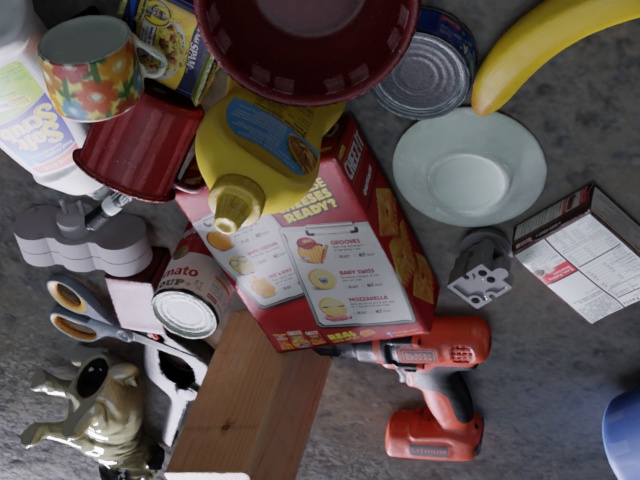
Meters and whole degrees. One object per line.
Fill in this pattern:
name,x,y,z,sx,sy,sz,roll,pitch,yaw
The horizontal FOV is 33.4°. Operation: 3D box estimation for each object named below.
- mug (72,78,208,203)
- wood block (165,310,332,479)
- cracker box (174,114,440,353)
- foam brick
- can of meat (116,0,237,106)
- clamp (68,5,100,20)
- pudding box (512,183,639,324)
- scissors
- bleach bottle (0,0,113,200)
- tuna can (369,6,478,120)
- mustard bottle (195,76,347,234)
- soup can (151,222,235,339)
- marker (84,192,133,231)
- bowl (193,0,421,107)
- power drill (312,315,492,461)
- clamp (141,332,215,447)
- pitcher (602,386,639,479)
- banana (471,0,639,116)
mug,-0.136,-0.083,0.884,0.117,0.093,0.081,27,107,1
wood block,-0.066,0.171,1.057,0.091,0.206,0.090,-6,131,24
cracker box,-0.006,0.001,0.965,0.164,0.072,0.213,-10,128,27
foam brick,-0.178,0.050,1.087,0.051,0.053,0.078,5,134,14
can of meat,-0.114,-0.168,0.845,0.084,0.057,0.102,26,136,-4
clamp,-0.253,-0.157,0.918,0.120,0.039,0.172,17,143,-4
pudding box,0.234,0.014,0.916,0.113,0.039,0.090,37,133,-21
scissors,-0.217,0.082,1.130,0.202,0.016,0.096,5,128,33
bleach bottle,-0.233,-0.108,0.908,0.103,0.068,0.250,-14,150,11
tuna can,0.077,-0.135,0.825,0.086,0.033,0.086,10,136,10
mustard bottle,-0.043,-0.076,0.812,0.096,0.191,0.058,34,135,-15
soup can,-0.112,0.035,1.013,0.068,0.102,0.068,10,136,10
marker,-0.175,-0.047,0.988,0.121,0.020,0.020,-37,115,22
bowl,-0.009,-0.181,0.776,0.162,0.055,0.162,1,120,1
power drill,0.088,0.146,1.085,0.185,0.057,0.187,1,134,19
clamp,-0.131,0.164,1.195,0.165,0.036,0.210,-1,130,20
pitcher,0.369,0.152,0.943,0.243,0.144,0.149,-31,85,42
banana,0.181,-0.148,0.773,0.198,0.037,0.069,-22,123,35
